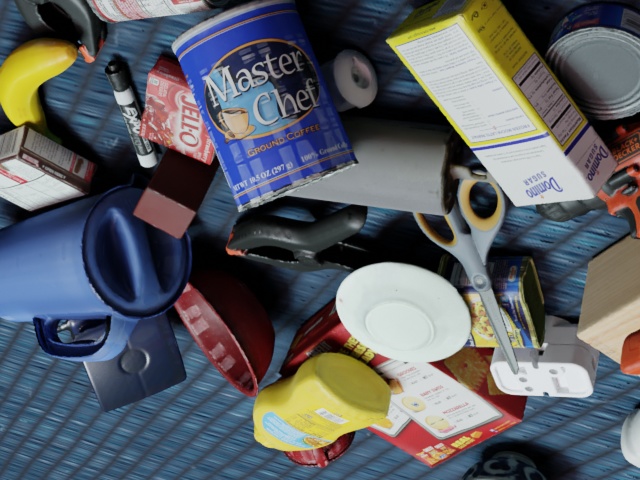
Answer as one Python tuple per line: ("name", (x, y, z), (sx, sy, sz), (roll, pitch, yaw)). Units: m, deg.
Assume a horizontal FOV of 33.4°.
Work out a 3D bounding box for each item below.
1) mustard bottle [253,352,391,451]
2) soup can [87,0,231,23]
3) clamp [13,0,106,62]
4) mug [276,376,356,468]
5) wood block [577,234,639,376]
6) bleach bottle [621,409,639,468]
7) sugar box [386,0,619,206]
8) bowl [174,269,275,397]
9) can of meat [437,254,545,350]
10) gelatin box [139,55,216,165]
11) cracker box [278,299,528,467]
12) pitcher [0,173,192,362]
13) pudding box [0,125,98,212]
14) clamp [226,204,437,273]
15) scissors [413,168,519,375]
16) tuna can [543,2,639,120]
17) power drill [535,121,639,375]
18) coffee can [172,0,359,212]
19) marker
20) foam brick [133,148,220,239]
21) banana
("mustard bottle", (-0.016, 0.181, 1.129), (0.096, 0.058, 0.192), (28, 142, -21))
("soup can", (-0.124, -0.208, 0.827), (0.102, 0.068, 0.068), (-1, 137, 26))
("clamp", (-0.231, -0.221, 0.885), (0.120, 0.039, 0.171), (-6, 141, 45))
("mug", (-0.011, 0.210, 1.236), (0.093, 0.117, 0.081), (-18, 127, 4))
("wood block", (0.316, 0.026, 0.872), (0.090, 0.090, 0.206), (32, 141, -12))
("bleach bottle", (0.377, 0.139, 1.001), (0.102, 0.068, 0.251), (19, 140, 4))
("sugar box", (0.138, -0.104, 0.803), (0.176, 0.048, 0.093), (47, 157, -20))
("bowl", (-0.097, 0.087, 1.142), (0.162, 0.055, 0.162), (45, 158, 24))
("can of meat", (0.164, 0.060, 1.014), (0.084, 0.057, 0.102), (-1, 136, 25))
("gelatin box", (-0.121, -0.117, 0.964), (0.073, 0.030, 0.089), (22, 142, -1))
("cracker box", (0.089, 0.142, 1.136), (0.213, 0.072, 0.164), (33, 140, -12))
("pitcher", (-0.259, 0.035, 1.112), (0.243, 0.149, 0.145), (-10, 114, 43))
("pudding box", (-0.294, -0.070, 1.074), (0.114, 0.039, 0.089), (-9, 151, 43))
("clamp", (-0.007, 0.001, 1.019), (0.210, 0.036, 0.164), (6, 158, 27))
("scissors", (0.155, 0.020, 0.946), (0.096, 0.016, 0.202), (-33, 94, 33))
("tuna can", (0.208, -0.131, 0.783), (0.086, 0.033, 0.086), (14, 141, 11))
("power drill", (0.246, 0.004, 0.814), (0.057, 0.187, 0.185), (0, 159, -32))
("coffee can", (-0.042, -0.105, 0.832), (0.103, 0.102, 0.140), (-21, 92, 41))
("marker", (-0.176, -0.118, 0.999), (0.020, 0.020, 0.121), (7, 139, 19))
("foam brick", (-0.134, -0.051, 1.011), (0.053, 0.078, 0.051), (29, 140, -9))
("banana", (-0.262, -0.143, 0.979), (0.069, 0.037, 0.198), (15, 159, -12))
